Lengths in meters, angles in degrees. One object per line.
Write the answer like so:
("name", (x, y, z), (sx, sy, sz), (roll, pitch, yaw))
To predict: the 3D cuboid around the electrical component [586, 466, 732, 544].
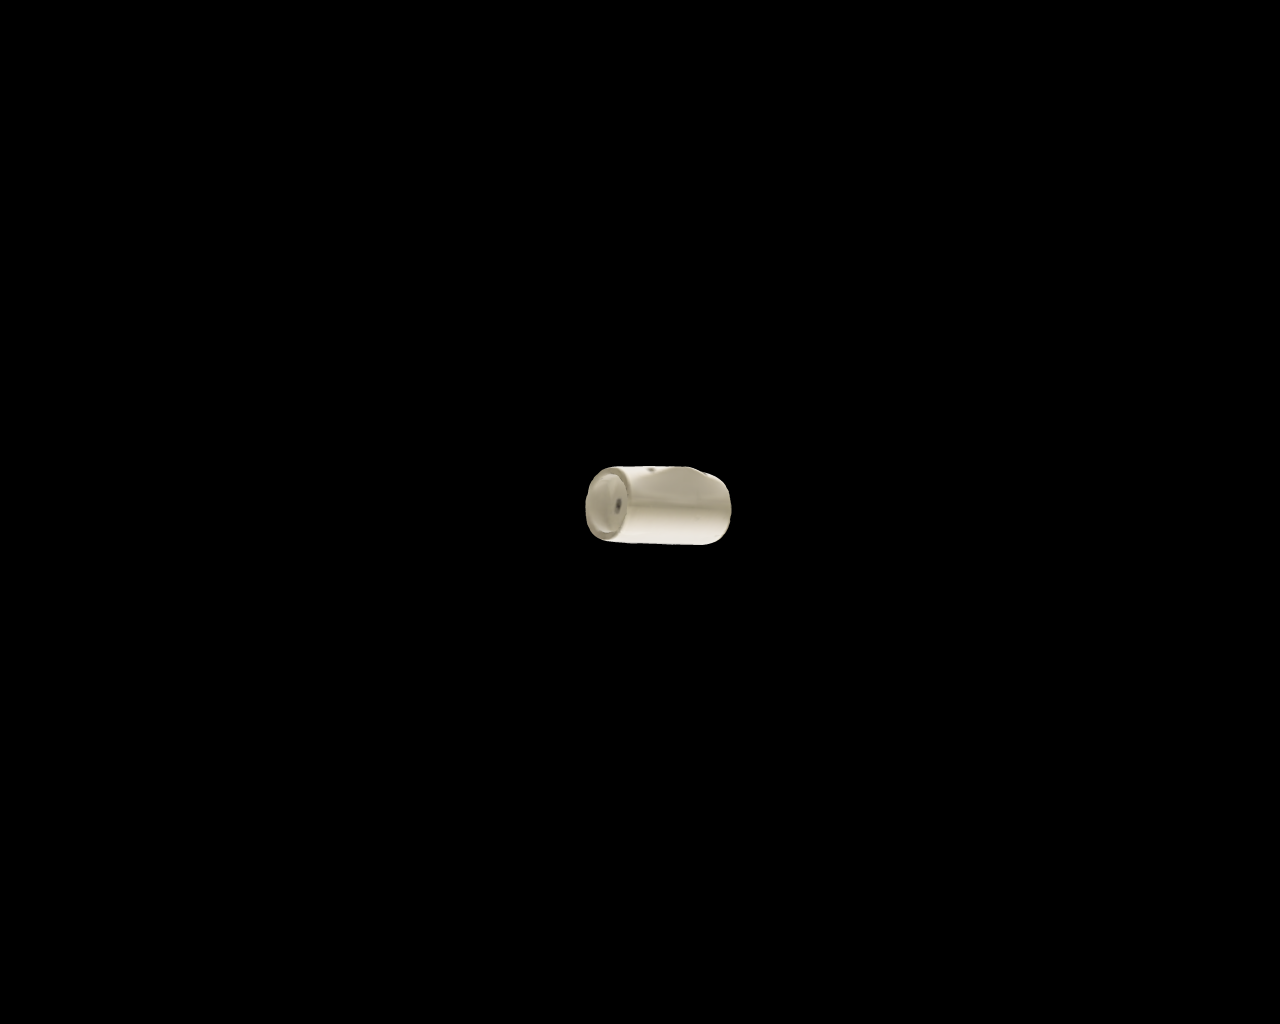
("electrical component", (0.001, -0.003, 0.650), (0.077, 0.043, 0.079), (3, -5, -37))
